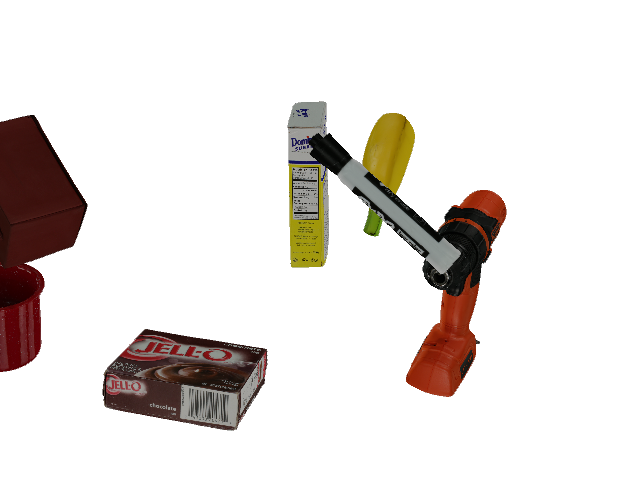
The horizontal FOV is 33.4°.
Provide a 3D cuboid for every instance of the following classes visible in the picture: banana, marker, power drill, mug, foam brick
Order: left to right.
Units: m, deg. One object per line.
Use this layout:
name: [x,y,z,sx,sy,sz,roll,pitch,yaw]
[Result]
mug: [-0.324,0.084,1.059,0.093,0.081,0.117,8,30,4]
foam brick: [-0.193,-0.031,0.685,0.051,0.078,0.053,-21,-23,-33]
marker: [0.039,-0.026,0.685,0.121,0.020,0.020,43,3,3]
banana: [0.054,-0.073,0.895,0.037,0.070,0.197,25,25,-1]
power drill: [0.132,0.058,1.061,0.057,0.188,0.184,19,29,17]

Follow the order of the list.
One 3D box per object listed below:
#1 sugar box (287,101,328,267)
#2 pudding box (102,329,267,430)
sugar box: [-0.014,-0.066,1.250,0.048,0.176,0.093,-1,25,4]
pudding box: [-0.108,0.111,0.871,0.113,0.039,0.090,10,20,9]
